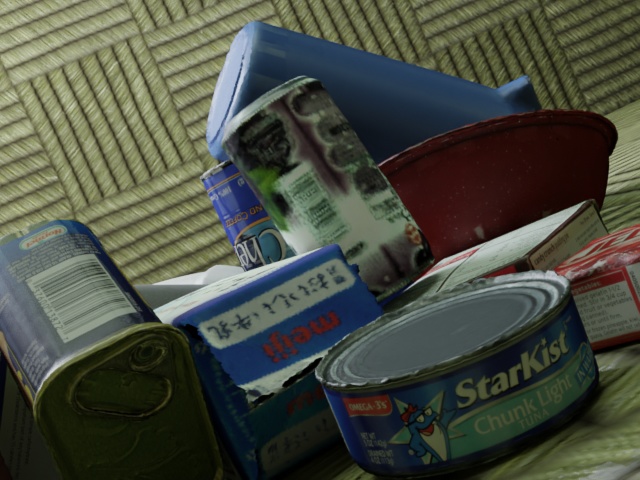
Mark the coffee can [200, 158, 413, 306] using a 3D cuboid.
[{"bbox_3d":[-0.005,0.001,0.710,0.103,0.140,0.103,-25,1,0],"label":"coffee can"}]

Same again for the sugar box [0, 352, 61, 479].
[{"bbox_3d":[-0.166,0.072,0.443,0.175,0.093,0.048,-2,18,-44],"label":"sugar box"}]

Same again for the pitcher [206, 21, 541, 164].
[{"bbox_3d":[0.037,-0.072,0.829,0.242,0.149,0.145,16,-15,-16],"label":"pitcher"}]

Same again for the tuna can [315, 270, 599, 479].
[{"bbox_3d":[0.044,0.042,0.342,0.086,0.034,0.086,-21,8,3],"label":"tuna can"}]

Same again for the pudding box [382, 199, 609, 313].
[{"bbox_3d":[0.081,0.024,0.488,0.090,0.039,0.113,-25,3,33],"label":"pudding box"}]

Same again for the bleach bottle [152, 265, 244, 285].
[{"bbox_3d":[-0.121,0.085,0.860,0.251,0.102,0.068,-17,8,29],"label":"bleach bottle"}]

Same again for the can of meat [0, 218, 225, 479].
[{"bbox_3d":[-0.085,0.052,0.405,0.057,0.102,0.084,-27,44,-19],"label":"can of meat"}]

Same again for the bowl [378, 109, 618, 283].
[{"bbox_3d":[0.095,-0.012,0.597,0.162,0.055,0.162,-12,-19,-5],"label":"bowl"}]

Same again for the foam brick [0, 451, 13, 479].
[{"bbox_3d":[-0.137,0.106,0.389,0.051,0.078,0.053,-24,1,-27],"label":"foam brick"}]

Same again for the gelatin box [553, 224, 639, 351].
[{"bbox_3d":[0.124,0.010,0.390,0.089,0.030,0.073,-23,2,44],"label":"gelatin box"}]
